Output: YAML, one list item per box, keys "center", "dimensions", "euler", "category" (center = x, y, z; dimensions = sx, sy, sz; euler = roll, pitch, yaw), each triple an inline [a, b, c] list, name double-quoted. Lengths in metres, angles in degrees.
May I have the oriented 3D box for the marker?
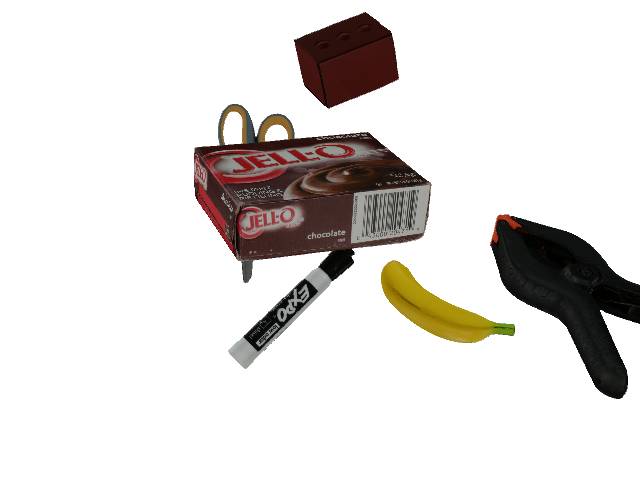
- center: [-0.019, 0.048, 0.801]
  dimensions: [0.121, 0.020, 0.020]
  euler: [-44, 11, -11]
  category: "marker"

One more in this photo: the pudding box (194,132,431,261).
- center: [-0.007, -0.028, 0.602]
  dimensions: [0.113, 0.039, 0.090]
  euler: [-5, 26, -20]
  category: "pudding box"

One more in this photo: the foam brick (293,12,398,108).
- center: [0.025, -0.166, 0.978]
  dimensions: [0.078, 0.051, 0.053]
  euler: [-24, 40, -14]
  category: "foam brick"

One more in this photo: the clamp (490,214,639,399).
- center: [0.193, 0.036, 0.750]
  dimensions: [0.120, 0.039, 0.172]
  euler: [-8, 43, -32]
  category: "clamp"

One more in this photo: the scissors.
- center: [-0.063, -0.059, 1.199]
  dimensions: [0.096, 0.202, 0.016]
  euler: [-12, -8, -13]
  category: "scissors"

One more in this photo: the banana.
- center: [0.113, 0.067, 1.126]
  dimensions: [0.069, 0.037, 0.198]
  euler: [4, 18, -38]
  category: "banana"
